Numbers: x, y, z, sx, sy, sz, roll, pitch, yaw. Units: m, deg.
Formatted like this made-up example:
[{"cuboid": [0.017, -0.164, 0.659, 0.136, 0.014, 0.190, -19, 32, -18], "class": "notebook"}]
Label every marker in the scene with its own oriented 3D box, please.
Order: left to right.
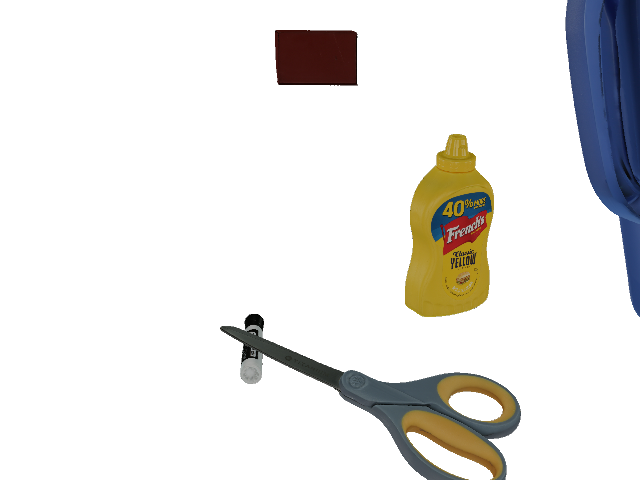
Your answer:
[{"cuboid": [-0.062, 0.096, 0.975, 0.020, 0.020, 0.121, 0, 18, -2], "class": "marker"}]

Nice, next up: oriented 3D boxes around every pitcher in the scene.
[{"cuboid": [0.212, -0.065, 0.589, 0.149, 0.243, 0.145, -7, 22, 10], "class": "pitcher"}]

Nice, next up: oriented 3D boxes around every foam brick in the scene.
[{"cuboid": [-0.005, -0.177, 1.033, 0.078, 0.051, 0.053, 0, 13, -4], "class": "foam brick"}]

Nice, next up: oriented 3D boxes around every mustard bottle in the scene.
[{"cuboid": [0.139, -0.018, 1.129, 0.096, 0.192, 0.058, -11, 24, -27], "class": "mustard bottle"}]

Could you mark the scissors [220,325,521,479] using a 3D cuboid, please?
[{"cuboid": [0.040, 0.087, 0.674, 0.202, 0.016, 0.096, 34, 46, 27], "class": "scissors"}]
